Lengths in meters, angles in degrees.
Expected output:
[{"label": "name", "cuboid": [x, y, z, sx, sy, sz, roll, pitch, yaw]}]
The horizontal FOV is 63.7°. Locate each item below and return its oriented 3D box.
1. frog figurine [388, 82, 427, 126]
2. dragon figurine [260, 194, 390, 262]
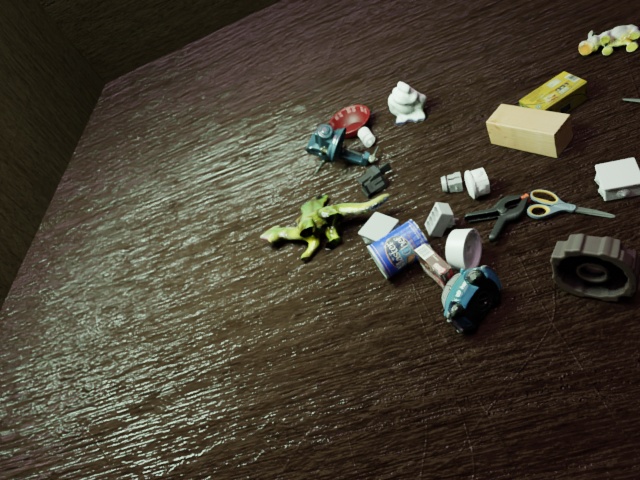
[{"label": "frog figurine", "cuboid": [0.293, -0.484, 1.760, 0.138, 0.156, 0.125, 15, 58, 39]}, {"label": "dragon figurine", "cuboid": [0.005, -0.080, 1.595, 0.410, 0.120, 0.248, -28, 34, 2]}]
